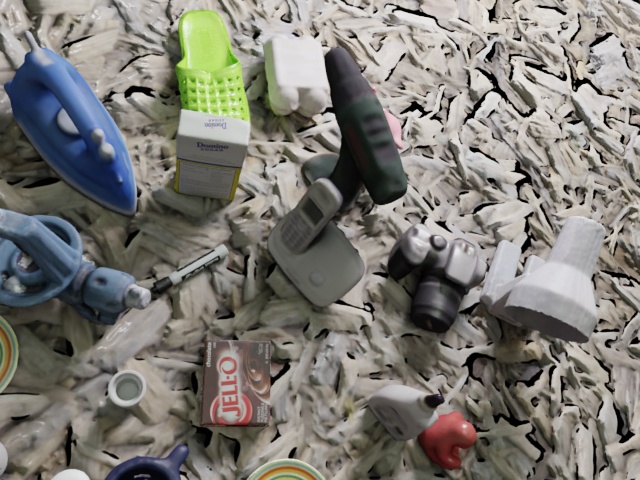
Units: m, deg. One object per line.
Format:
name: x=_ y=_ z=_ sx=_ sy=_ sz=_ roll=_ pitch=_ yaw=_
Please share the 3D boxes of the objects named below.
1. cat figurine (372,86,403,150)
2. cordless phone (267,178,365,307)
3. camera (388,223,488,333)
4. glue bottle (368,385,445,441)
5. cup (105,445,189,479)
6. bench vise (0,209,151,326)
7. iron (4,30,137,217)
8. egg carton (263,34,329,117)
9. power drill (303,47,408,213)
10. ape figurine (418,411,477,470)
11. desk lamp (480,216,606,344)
cat figurine: x=0.094 y=-0.194 z=0.954 sx=0.067 sy=0.117 sz=0.128 roll=-3 pitch=69 yaw=-18
cordless phone: x=0.007 y=0.003 z=0.807 sx=0.094 sy=0.185 sz=0.147 roll=-39 pitch=83 yaw=-26
camera: x=0.177 y=0.062 z=0.881 sx=0.143 sy=0.100 sz=0.137 roll=27 pitch=63 yaw=-4
glue bottle: x=0.122 y=0.222 z=0.756 sx=0.037 sy=0.173 sz=0.078 roll=-34 pitch=80 yaw=-26
cup: x=-0.200 y=0.293 z=0.673 sx=0.091 sy=0.095 sz=0.118 roll=39 pitch=63 yaw=2
bench vise: x=-0.307 y=0.019 z=0.685 sx=0.208 sy=0.219 sz=0.121 roll=4 pitch=67 yaw=-15
iron: x=-0.334 y=-0.161 z=0.797 sx=0.119 sy=0.141 sz=0.258 roll=-35 pitch=81 yaw=-26
egg carton: x=-0.041 y=-0.280 z=0.977 sx=0.107 sy=0.069 sz=0.150 roll=-3 pitch=69 yaw=-18
power drill: x=0.043 y=-0.140 z=0.865 sx=0.076 sy=0.208 sz=0.229 roll=-22 pitch=76 yaw=-23
ape figurine: x=0.185 y=0.275 z=0.799 sx=0.076 sy=0.092 sz=0.078 roll=33 pitch=63 yaw=-1
desk lamp: x=0.335 y=0.064 z=0.865 sx=0.118 sy=0.213 sz=0.203 roll=28 pitch=63 yaw=-4
